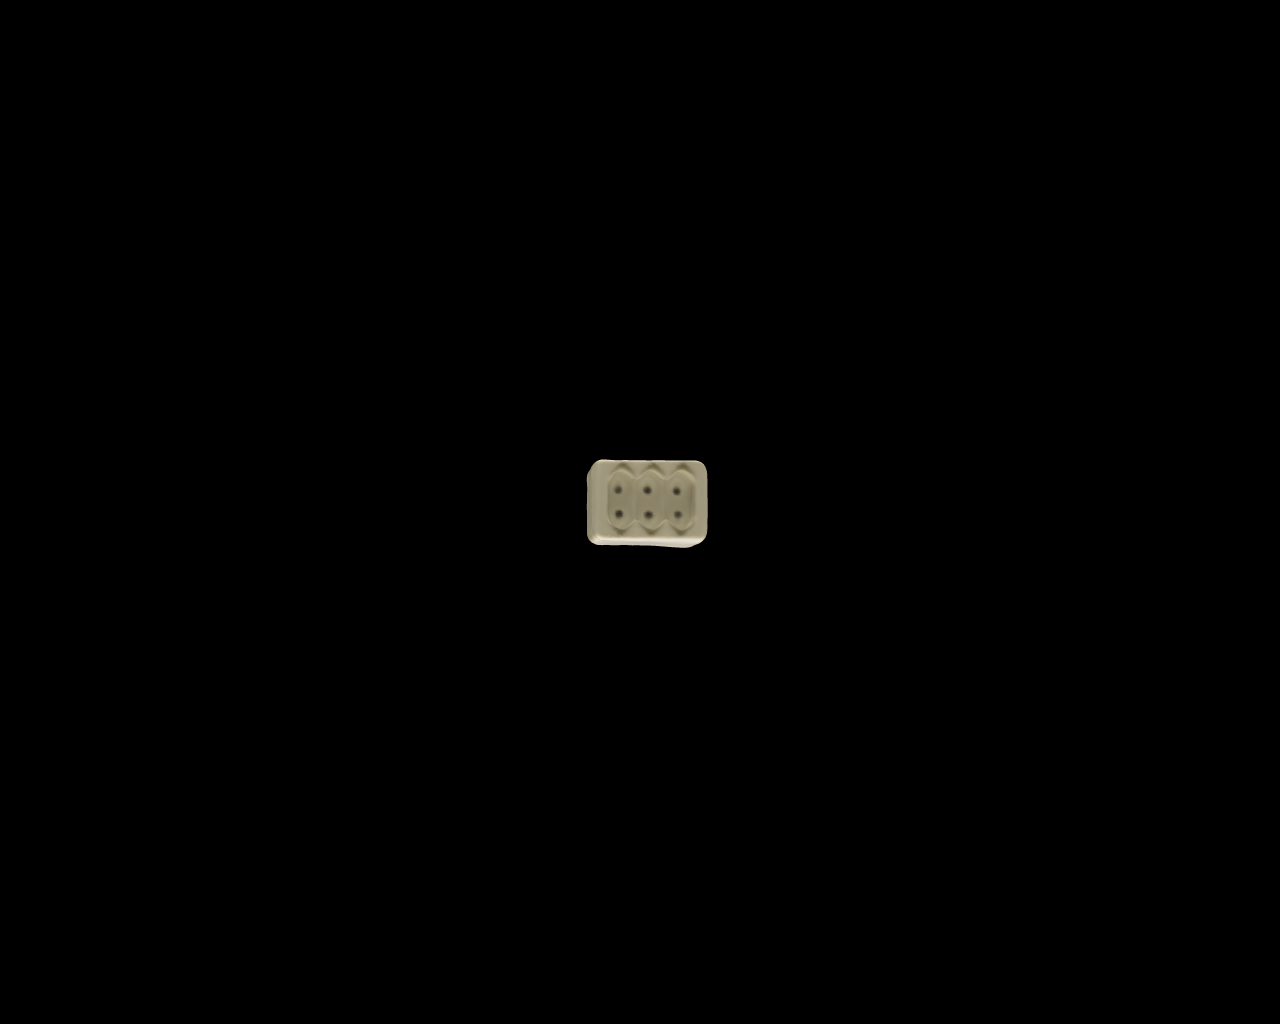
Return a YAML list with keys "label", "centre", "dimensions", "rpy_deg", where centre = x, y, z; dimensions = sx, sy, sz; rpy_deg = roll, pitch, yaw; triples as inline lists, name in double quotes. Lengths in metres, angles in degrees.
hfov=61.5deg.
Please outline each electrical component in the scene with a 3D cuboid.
- label: "electrical component"
  centre: [0.001, -0.003, 0.650]
  dimensions: [0.066, 0.047, 0.076]
  rpy_deg: [1, -7, -9]
